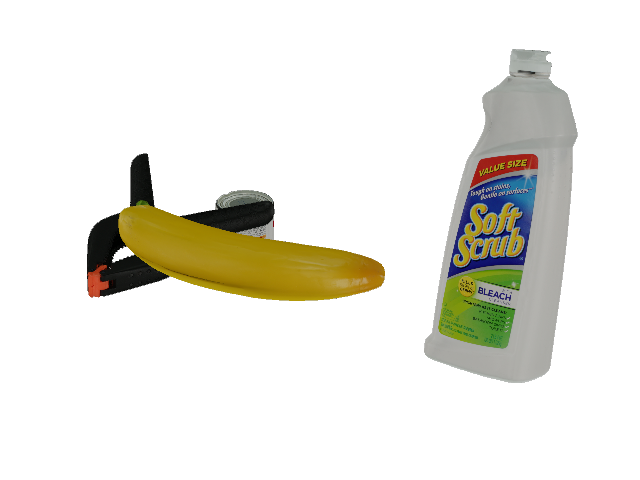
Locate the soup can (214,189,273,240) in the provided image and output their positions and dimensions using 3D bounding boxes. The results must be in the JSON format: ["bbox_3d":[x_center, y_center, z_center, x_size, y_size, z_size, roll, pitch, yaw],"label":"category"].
[{"bbox_3d":[-0.087,0.001,1.224,0.068,0.102,0.068,1,26,-1],"label":"soup can"}]

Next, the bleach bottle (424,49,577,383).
[{"bbox_3d":[0.143,-0.022,0.832,0.103,0.251,0.067,14,16,38],"label":"bleach bottle"}]

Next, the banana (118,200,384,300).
[{"bbox_3d":[-0.059,0.005,0.673,0.198,0.037,0.069,17,35,27],"label":"banana"}]

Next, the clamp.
[{"bbox_3d":[-0.166,-0.015,1.036,0.165,0.036,0.209,25,40,23],"label":"clamp"}]
